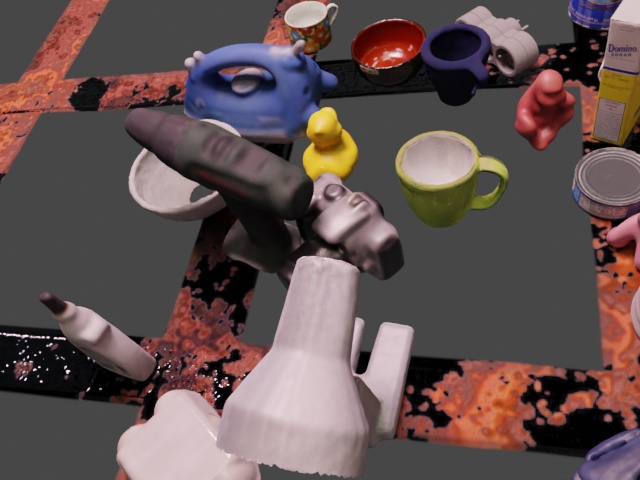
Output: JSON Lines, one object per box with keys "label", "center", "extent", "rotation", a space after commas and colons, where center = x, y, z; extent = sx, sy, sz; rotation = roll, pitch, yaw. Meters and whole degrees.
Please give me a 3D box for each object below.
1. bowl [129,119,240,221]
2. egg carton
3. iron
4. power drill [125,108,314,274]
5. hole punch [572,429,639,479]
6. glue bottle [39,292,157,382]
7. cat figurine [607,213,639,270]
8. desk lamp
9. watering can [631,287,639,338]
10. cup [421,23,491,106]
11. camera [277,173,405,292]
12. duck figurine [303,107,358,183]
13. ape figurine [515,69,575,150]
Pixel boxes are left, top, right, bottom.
{"label": "bowl", "center": [-0.172, -0.085, 0.799], "extent": [0.167, 0.075, 0.167], "rotation": [-7, 55, 11]}
{"label": "egg carton", "center": [-0.132, 0.226, 0.577], "extent": [0.150, 0.069, 0.107], "rotation": [35, 71, 32]}
{"label": "iron", "center": [-0.113, -0.231, 0.841], "extent": [0.257, 0.142, 0.119], "rotation": [4, 58, 18]}
{"label": "power drill", "center": [-0.103, -0.054, 0.675], "extent": [0.228, 0.209, 0.076], "rotation": [18, 63, 26]}
{"label": "hole punch", "center": [0.276, 0.204, 0.467], "extent": [0.108, 0.091, 0.101], "rotation": [-26, 53, -3]}
{"label": "glue bottle", "center": [-0.250, 0.103, 0.630], "extent": [0.078, 0.173, 0.037], "rotation": [14, 61, 24]}
{"label": "cat figurine", "center": [0.370, -0.045, 0.595], "extent": [0.128, 0.118, 0.067], "rotation": [-36, 55, -10]}
{"label": "desk lamp", "center": [0.007, 0.123, 0.520], "extent": [0.117, 0.214, 0.203], "rotation": [6, 58, 19]}
{"label": "watering can", "center": [0.350, 0.022, 0.507], "extent": [0.100, 0.194, 0.173], "rotation": [7, 59, 20]}
{"label": "cup", "center": [0.194, -0.224, 0.781], "extent": [0.092, 0.095, 0.117], "rotation": [-28, 54, -4]}
{"label": "camera", "center": [0.006, 0.002, 0.673], "extent": [0.137, 0.101, 0.142], "rotation": [-39, 55, -12]}
{"label": "duck figurine", "center": [0.008, -0.131, 0.774], "extent": [0.077, 0.086, 0.104], "rotation": [-1, 56, 15]}
{"label": "ape figurine", "center": [0.284, -0.173, 0.723], "extent": [0.077, 0.092, 0.076], "rotation": [-13, 54, 7]}
